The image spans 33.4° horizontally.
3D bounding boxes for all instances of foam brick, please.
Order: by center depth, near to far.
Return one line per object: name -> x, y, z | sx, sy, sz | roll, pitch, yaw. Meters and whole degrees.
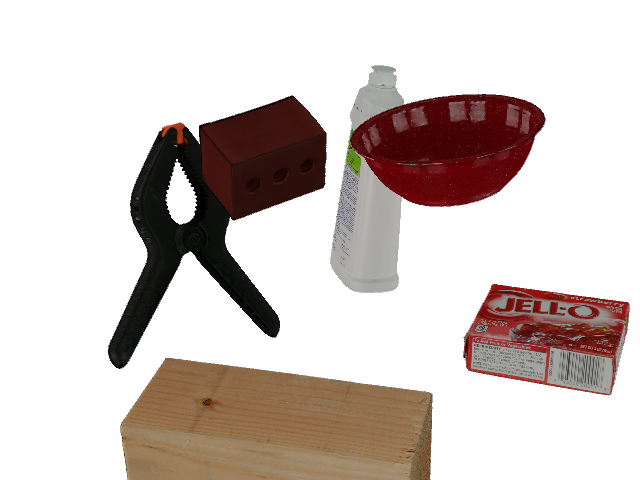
foam brick -> -0.040, -0.059, 0.755 | 0.078, 0.053, 0.051 | -22, 48, -23

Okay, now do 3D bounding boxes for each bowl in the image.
bowl -> 0.109, -0.072, 0.896 | 0.162, 0.055, 0.162 | -9, 24, 4

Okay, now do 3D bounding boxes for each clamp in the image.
clamp -> -0.109, 0.003, 0.942 | 0.164, 0.210, 0.036 | 0, 0, -33

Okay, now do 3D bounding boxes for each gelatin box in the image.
gelatin box -> 0.140, 0.058, 0.655 | 0.089, 0.030, 0.073 | 8, 25, 20

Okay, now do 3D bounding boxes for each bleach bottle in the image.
bleach bottle -> 0.061, -0.073, 1.228 | 0.068, 0.251, 0.103 | -2, 23, -19

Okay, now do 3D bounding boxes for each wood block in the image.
wood block -> -0.028, 0.156, 0.775 | 0.206, 0.090, 0.090 | 6, 30, 14
